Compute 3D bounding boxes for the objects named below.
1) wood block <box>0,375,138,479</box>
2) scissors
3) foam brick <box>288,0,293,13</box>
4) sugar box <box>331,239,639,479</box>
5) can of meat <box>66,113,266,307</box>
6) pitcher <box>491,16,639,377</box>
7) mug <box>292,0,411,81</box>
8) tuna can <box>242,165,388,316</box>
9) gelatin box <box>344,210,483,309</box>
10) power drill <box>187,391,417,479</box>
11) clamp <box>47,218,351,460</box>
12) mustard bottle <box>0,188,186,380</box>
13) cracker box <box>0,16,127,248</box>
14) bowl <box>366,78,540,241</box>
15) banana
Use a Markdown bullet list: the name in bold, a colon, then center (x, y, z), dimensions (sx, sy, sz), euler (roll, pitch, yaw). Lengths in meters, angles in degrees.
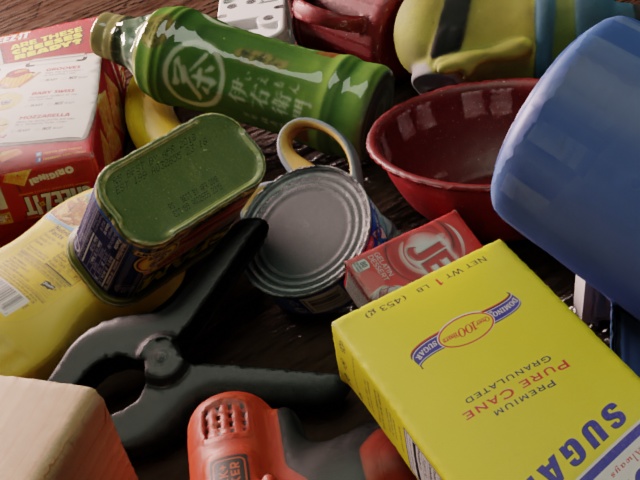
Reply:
- **wood block**: center (-0.164, 0.162, 0.451), dimensions (0.090, 0.091, 0.206), euler (3, 40, 20)
- **scissors**: center (0.019, 0.004, 0.653), dimensions (0.096, 0.016, 0.202), euler (-40, 57, 8)
- **foam brick**: center (-0.008, -0.199, 0.892), dimensions (0.051, 0.053, 0.078), euler (-25, 40, -16)
- **sugar box**: center (0.086, 0.080, 0.429), dimensions (0.093, 0.048, 0.176), euler (-26, 43, -14)
- **can of meat**: center (-0.086, -0.018, 0.599), dimensions (0.102, 0.084, 0.057), euler (-35, 83, -31)
- **pitcher**: center (0.191, 0.016, 0.453), dimensions (0.243, 0.145, 0.149), euler (36, 55, 21)
- **mug**: center (0.031, -0.170, 0.808), dimensions (0.082, 0.093, 0.117), euler (28, 23, 34)
- **tuna can**: center (-0.004, 0.001, 0.630), dimensions (0.086, 0.033, 0.086), euler (-12, 60, 20)
- **gelatin box**: center (0.065, 0.035, 0.572), dimensions (0.073, 0.030, 0.089), euler (-24, 62, -16)
- **power drill**: center (0.033, 0.127, 0.468), dimensions (0.187, 0.057, 0.184), euler (-12, 41, -1)
- **clamp**: center (-0.071, 0.073, 0.570), dimensions (0.171, 0.039, 0.120), euler (-35, 59, -8)
- **mustard bottle**: center (-0.140, 0.016, 0.653), dimensions (0.096, 0.058, 0.191), euler (32, 55, 30)
- **cracker box**: center (-0.231, -0.077, 0.789), dimensions (0.164, 0.072, 0.214), euler (-11, 37, 0)
- **bowl**: center (0.111, -0.045, 0.651), dimensions (0.162, 0.055, 0.162), euler (-7, 29, 4)
- **banana**: center (-0.113, -0.094, 0.802), dimensions (0.069, 0.037, 0.198), euler (-14, 38, 1)
